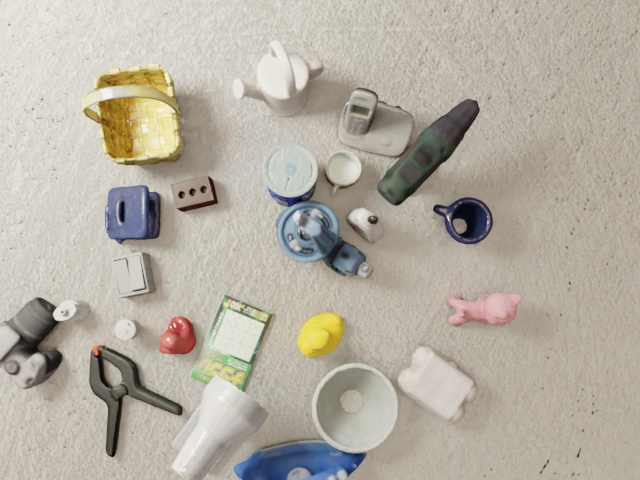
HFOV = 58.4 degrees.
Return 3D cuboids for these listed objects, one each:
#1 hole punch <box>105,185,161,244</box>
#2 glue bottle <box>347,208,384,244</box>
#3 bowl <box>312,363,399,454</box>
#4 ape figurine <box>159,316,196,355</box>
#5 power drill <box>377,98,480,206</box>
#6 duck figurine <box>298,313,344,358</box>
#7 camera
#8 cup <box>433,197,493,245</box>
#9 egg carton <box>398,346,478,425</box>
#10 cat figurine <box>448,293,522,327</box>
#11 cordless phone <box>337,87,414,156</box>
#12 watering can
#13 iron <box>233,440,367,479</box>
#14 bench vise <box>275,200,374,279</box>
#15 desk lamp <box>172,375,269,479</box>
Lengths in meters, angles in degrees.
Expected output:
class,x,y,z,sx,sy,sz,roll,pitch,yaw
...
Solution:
class,x,y,z,sx,sy,sz,roll,pitch,yaw
hole punch,-0.370,-0.050,1.116,0.101,0.091,0.109,-1,85,-2
glue bottle,0.092,-0.032,1.092,0.078,0.173,0.037,39,85,2
bowl,0.066,0.320,1.112,0.167,0.074,0.167,0,85,-2
ape figurine,-0.279,0.190,1.100,0.078,0.092,0.076,-38,88,-4
power drill,0.194,-0.156,1.088,0.075,0.208,0.230,42,85,2
duck figurine,0.003,0.187,1.115,0.104,0.086,0.077,-40,88,-5
camera,-0.553,0.188,1.085,0.143,0.100,0.137,42,85,2
cup,0.273,-0.038,1.139,0.118,0.095,0.092,20,85,0
egg carton,0.232,0.284,1.124,0.150,0.069,0.107,34,85,1
cat figurine,0.324,0.137,1.116,0.128,0.117,0.067,-6,86,-3
cordless phone,0.112,-0.233,1.103,0.147,0.185,0.094,12,85,-1
watering can,-0.077,-0.308,1.097,0.173,0.194,0.101,-42,88,-5
iron,-0.031,0.446,1.065,0.258,0.141,0.119,-14,86,-3
bench vise,0.013,-0.008,1.063,0.207,0.219,0.121,16,85,-1
desk lamp,-0.186,0.342,1.031,0.118,0.213,0.203,35,85,1
